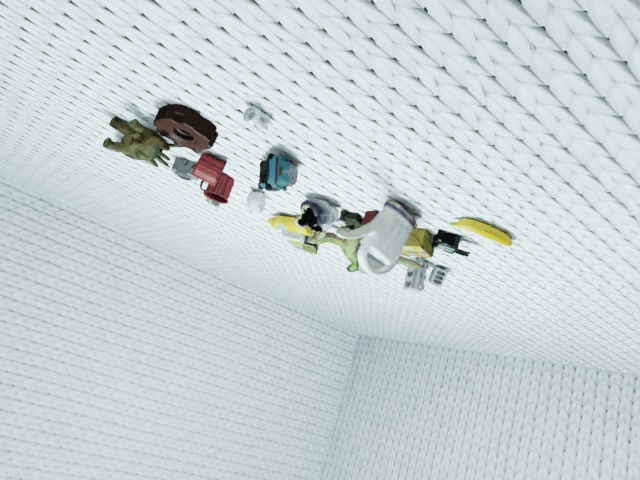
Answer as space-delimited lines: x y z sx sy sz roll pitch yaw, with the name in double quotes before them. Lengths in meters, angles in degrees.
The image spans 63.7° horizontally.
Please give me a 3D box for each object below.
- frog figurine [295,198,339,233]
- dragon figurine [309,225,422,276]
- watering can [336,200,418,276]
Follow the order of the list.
"frog figurine" 0.005 -0.087 1.732 0.137 0.122 0.161 -5 -172 34
"dragon figurine" 0.167 0.021 1.883 0.410 0.125 0.238 4 151 14
"watering can" 0.176 -0.020 1.512 0.105 0.226 0.342 27 170 36
